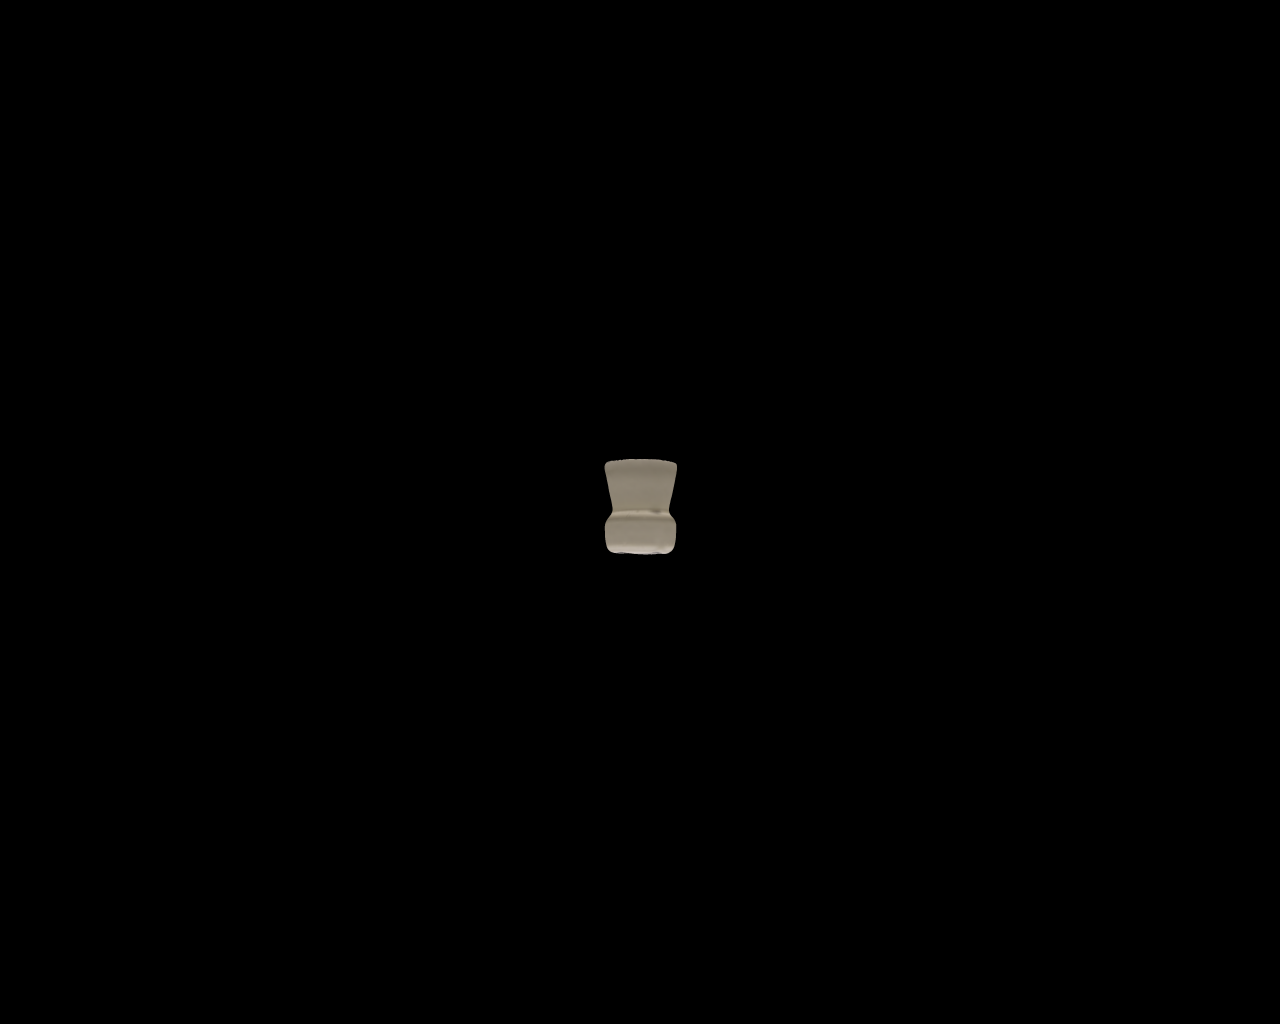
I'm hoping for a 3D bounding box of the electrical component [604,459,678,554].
[{"bbox_3d":[0.001,-0.003,0.650,0.045,0.055,0.045,0,-4,0],"label":"electrical component"}]
